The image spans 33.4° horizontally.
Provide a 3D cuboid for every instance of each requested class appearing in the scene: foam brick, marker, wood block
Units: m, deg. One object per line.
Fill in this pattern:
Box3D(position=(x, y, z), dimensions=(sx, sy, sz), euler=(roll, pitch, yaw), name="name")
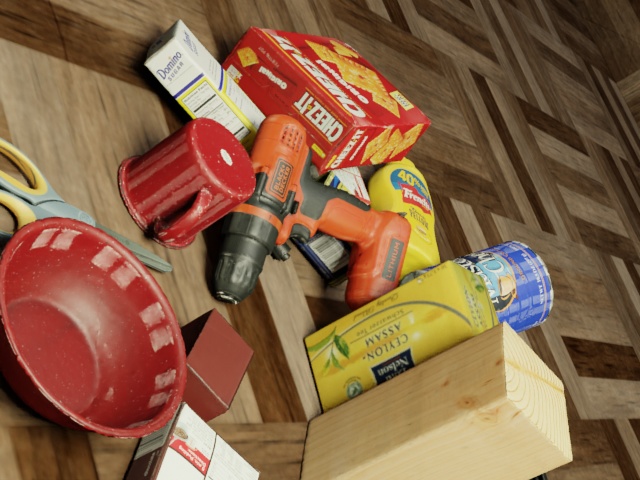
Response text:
Box3D(position=(-0.092, 0.100, 0.811), dimensions=(0.051, 0.053, 0.078), euler=(51, 28, -15), name="foam brick")
Box3D(position=(-0.067, -0.030, 1.026), dimensions=(0.121, 0.020, 0.020), euler=(54, 27, -9), name="marker")
Box3D(position=(0.092, 0.165, 0.885), dimensions=(0.090, 0.206, 0.090), euler=(45, 30, -24), name="wood block")

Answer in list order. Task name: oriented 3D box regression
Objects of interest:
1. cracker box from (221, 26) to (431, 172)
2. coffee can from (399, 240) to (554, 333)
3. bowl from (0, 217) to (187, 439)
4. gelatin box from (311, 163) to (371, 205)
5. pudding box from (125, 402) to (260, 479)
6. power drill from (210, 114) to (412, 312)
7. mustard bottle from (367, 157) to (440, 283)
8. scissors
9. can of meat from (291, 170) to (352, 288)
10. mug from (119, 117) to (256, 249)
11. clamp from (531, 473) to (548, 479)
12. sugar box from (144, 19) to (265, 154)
Box3D(position=(0.012, -0.158, 1.185), dimensions=(0.164, 0.072, 0.213), euler=(45, 23, 16), name="cracker box")
Box3D(position=(0.170, 0.066, 1.172), dimensions=(0.140, 0.103, 0.103), euler=(-16, 74, -31), name="coffee can")
Box3D(position=(-0.166, 0.067, 0.718), dimensions=(0.162, 0.055, 0.162), euler=(40, 32, -32), name="bowl")
Box3D(position=(0.013, -0.072, 1.195), dimensions=(0.089, 0.030, 0.073), euler=(16, 48, -54), name="gelatin box")
Box3D(position=(-0.091, 0.182, 0.744), dimensions=(0.090, 0.039, 0.113), euler=(48, 30, -22), name="pudding box")
Box3D(position=(-0.006, 0.001, 0.983), dimensions=(0.187, 0.057, 0.184), euler=(32, 65, -33), name="power drill")
Box3D(position=(0.097, -0.035, 1.266), dimensions=(0.096, 0.058, 0.191), euler=(36, 34, -29), name="mustard bottle")
Box3D(position=(-0.189, -0.003, 0.796), dimensions=(0.201, 0.016, 0.096), euler=(42, 33, -29), name="scissors")
Box3D(position=(0.012, -0.013, 1.103), dimensions=(0.084, 0.058, 0.102), euler=(49, 28, -14), name="can of meat")
Box3D(position=(-0.110, -0.044, 0.897), dimensions=(0.093, 0.082, 0.117), euler=(45, 30, -25), name="mug")
Box3D(position=(0.255, 0.322, 1.186), dimensions=(0.210, 0.036, 0.164), euler=(59, 26, -3), name="clamp")
Box3D(position=(-0.095, -0.126, 1.033), dimensions=(0.176, 0.048, 0.093), euler=(46, 12, -18), name="sugar box")
